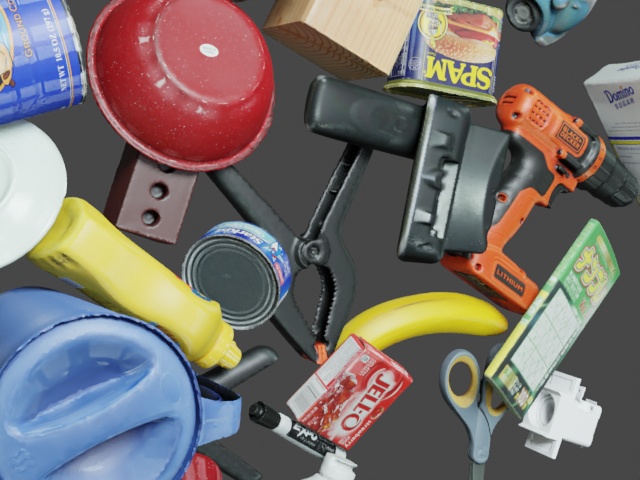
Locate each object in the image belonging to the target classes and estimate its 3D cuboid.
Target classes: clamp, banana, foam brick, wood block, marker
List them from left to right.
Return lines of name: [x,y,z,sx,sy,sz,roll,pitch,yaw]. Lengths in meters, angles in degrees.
foam brick: [-0.134,-0.040,0.849,0.052,0.051,0.078,17,88,-25]
clamp: [-0.112,0.155,0.888,0.171,0.039,0.120,-4,92,-26]
marker: [-0.020,0.168,0.922,0.121,0.020,0.020,38,79,-41]
clamp: [-0.006,0.001,0.920,0.164,0.036,0.210,-19,105,-25]
wood block: [0.046,-0.247,0.890,0.090,0.090,0.206,28,83,-25]
banana: [0.086,0.081,0.974,0.197,0.037,0.070,-16,128,-20]

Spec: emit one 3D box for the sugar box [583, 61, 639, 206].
sugar box: [0.331,-0.089,1.035,0.048,0.093,0.176,-34,108,-20]

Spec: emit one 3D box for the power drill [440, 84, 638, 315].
power drill: [0.207,-0.027,1.006,0.184,0.057,0.187,32,80,-26]

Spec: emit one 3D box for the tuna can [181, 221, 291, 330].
tuna can: [-0.067,0.028,0.870,0.086,0.086,0.033,66,27,-16]

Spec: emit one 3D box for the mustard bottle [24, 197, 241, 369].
mustard bottle: [-0.134,0.044,0.824,0.191,0.096,0.058,41,70,-28]

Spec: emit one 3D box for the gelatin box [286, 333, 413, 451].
gelatin box: [0.027,0.133,0.929,0.089,0.030,0.073,-47,130,6]

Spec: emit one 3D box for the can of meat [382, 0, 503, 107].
can of meat: [0.111,-0.168,0.947,0.102,0.058,0.084,7,89,-26]

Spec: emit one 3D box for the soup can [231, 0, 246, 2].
soup can: [-0.051,-0.228,0.840,0.068,0.102,0.068,-2,96,-25]

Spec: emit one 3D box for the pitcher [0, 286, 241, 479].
pitcher: [-0.171,0.101,0.741,0.145,0.243,0.149,-44,111,-15]

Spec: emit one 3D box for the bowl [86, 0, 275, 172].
bowl: [-0.095,-0.137,0.825,0.161,0.055,0.162,10,69,-27]

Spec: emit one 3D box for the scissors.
scissors: [0.138,0.191,1.017,0.096,0.016,0.202,20,87,-24]

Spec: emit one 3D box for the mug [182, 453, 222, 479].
mug: [-0.125,0.229,0.857,0.117,0.081,0.093,-31,135,20]

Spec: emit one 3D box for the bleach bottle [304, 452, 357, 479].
bleach bottle: [-0.037,0.302,0.916,0.102,0.068,0.251,25,86,-28]

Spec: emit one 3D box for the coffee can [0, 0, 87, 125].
coffee can: [-0.250,-0.128,0.759,0.140,0.103,0.103,-20,103,-22]
